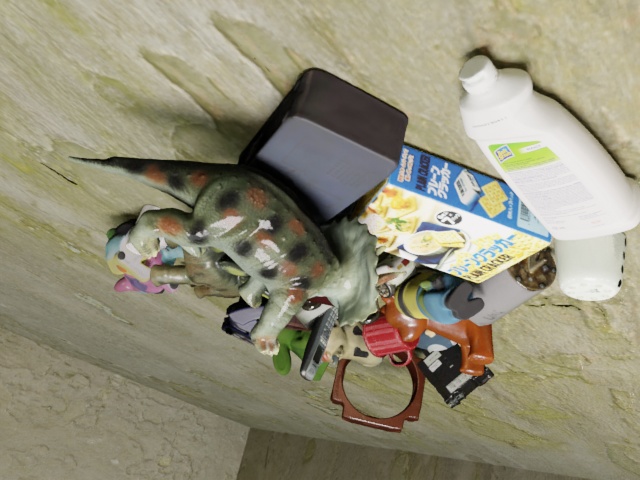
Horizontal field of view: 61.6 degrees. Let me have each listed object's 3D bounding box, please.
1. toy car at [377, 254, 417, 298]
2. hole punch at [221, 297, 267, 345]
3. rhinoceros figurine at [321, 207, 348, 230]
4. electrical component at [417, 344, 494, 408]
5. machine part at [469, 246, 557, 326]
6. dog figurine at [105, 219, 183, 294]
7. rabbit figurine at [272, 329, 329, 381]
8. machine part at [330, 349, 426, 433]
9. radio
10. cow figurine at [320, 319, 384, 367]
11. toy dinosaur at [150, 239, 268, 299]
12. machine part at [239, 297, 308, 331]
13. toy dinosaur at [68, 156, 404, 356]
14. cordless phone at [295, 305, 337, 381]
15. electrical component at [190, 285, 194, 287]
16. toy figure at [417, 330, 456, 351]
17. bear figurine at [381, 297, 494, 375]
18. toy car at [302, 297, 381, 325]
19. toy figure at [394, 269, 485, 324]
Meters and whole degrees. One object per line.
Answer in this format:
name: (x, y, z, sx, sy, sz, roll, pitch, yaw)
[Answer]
toy car: (0.091, 0.070, 0.893, 0.056, 0.073, 0.201, 50, 149, 1)
hole punch: (-0.116, 0.142, 0.992, 0.116, 0.092, 0.142, 23, -177, -6)
rhinoceros figurine: (-0.002, -0.002, 0.817, 0.190, 0.073, 0.112, -14, 152, 41)
electrical component: (0.272, 0.259, 1.110, 0.115, 0.134, 0.058, -38, 134, 3)
machine part: (0.273, 0.068, 0.800, 0.079, 0.079, 0.243, 16, 153, -3)
dog figurine: (-0.356, 0.045, 1.042, 0.219, 0.108, 0.191, -11, 145, 45)
rabbit figurine: (-0.052, 0.242, 1.248, 0.170, 0.159, 0.121, 27, 165, 9)
machine part: (0.134, 0.325, 1.230, 0.201, 0.201, 0.087, 11, 157, 6)
radio: (-0.014, -0.092, 0.640, 0.131, 0.073, 0.229, 25, 150, -19)
cow figurine: (0.060, 0.218, 1.139, 0.194, 0.127, 0.085, 28, 147, -34)
toy dinosaur: (-0.172, 0.035, 0.897, 0.199, 0.105, 0.471, 2, 166, 16)
machine part: (-0.093, 0.153, 1.139, 0.179, 0.056, 0.179, 8, 166, 2)
toy dinosaur: (-0.071, -0.010, 0.616, 0.192, 0.131, 0.404, -43, 114, 15)
cordless phone: (-0.017, 0.159, 1.004, 0.089, 0.184, 0.146, 7, 153, 23)
electrical component: (-0.230, 0.076, 1.109, 0.102, 0.045, 0.078, -5, 119, 29)
toy figure: (0.262, 0.189, 1.070, 0.155, 0.057, 0.064, -9, -176, 36)
bear figurine: (0.202, 0.158, 0.961, 0.196, 0.132, 0.120, 6, 152, 4)
toy car: (0.022, 0.080, 0.873, 0.202, 0.053, 0.089, 3, 121, 48)
toy figure: (0.178, 0.088, 0.840, 0.089, 0.082, 0.180, -14, -176, -11)
